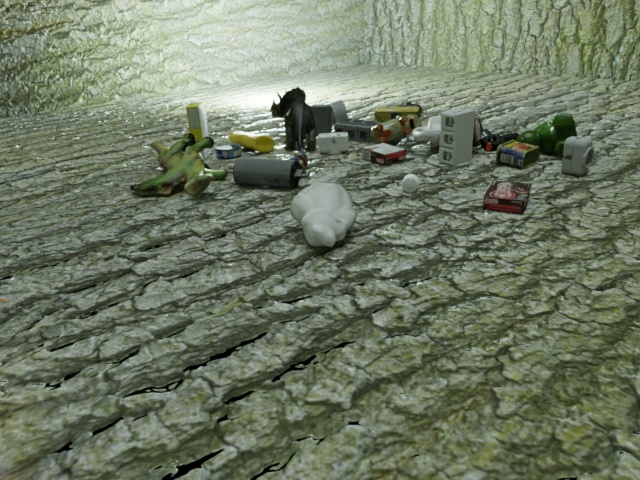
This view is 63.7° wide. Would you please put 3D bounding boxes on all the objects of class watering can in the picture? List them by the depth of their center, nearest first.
[{"bbox_3d":[0.423,-0.363,1.704,0.224,0.103,0.352,2,17,16],"label":"watering can"}]

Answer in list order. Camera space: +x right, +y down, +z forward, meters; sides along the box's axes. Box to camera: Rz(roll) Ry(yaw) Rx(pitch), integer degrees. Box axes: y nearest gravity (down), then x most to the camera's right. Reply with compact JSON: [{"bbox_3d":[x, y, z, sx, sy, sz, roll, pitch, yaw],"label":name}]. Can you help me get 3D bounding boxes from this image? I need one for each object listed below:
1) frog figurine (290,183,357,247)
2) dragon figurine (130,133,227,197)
[{"bbox_3d":[0.003,-0.053,1.044,0.137,0.121,0.161,21,16,6],"label":"frog figurine"},{"bbox_3d":[-0.423,-0.199,1.442,0.412,0.120,0.247,13,37,35],"label":"dragon figurine"}]
